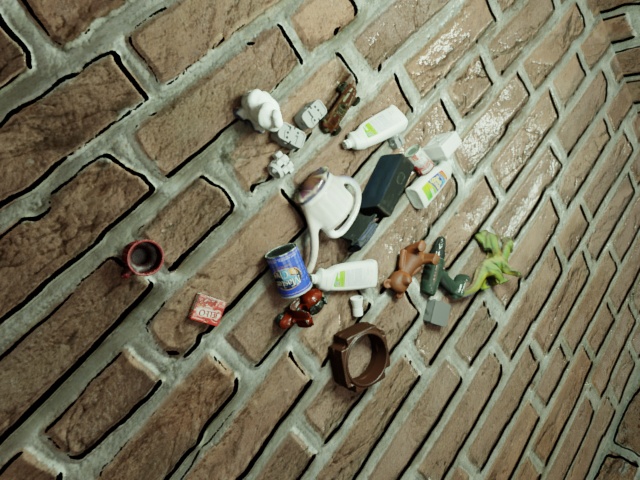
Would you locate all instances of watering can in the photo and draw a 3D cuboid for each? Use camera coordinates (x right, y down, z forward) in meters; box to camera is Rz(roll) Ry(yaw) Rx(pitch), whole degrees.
[{"bbox_3d":[0.005,-0.082,1.637,0.221,0.104,0.353,46,66,-25],"label":"watering can"}]

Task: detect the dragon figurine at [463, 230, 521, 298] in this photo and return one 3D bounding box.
[{"bbox_3d":[0.696,0.080,2.146,0.413,0.120,0.244,-12,80,-36],"label":"dragon figurine"}]

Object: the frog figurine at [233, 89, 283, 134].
[{"bbox_3d":[-0.156,-0.375,1.488,0.124,0.159,0.135,-48,117,-25],"label":"frog figurine"}]
